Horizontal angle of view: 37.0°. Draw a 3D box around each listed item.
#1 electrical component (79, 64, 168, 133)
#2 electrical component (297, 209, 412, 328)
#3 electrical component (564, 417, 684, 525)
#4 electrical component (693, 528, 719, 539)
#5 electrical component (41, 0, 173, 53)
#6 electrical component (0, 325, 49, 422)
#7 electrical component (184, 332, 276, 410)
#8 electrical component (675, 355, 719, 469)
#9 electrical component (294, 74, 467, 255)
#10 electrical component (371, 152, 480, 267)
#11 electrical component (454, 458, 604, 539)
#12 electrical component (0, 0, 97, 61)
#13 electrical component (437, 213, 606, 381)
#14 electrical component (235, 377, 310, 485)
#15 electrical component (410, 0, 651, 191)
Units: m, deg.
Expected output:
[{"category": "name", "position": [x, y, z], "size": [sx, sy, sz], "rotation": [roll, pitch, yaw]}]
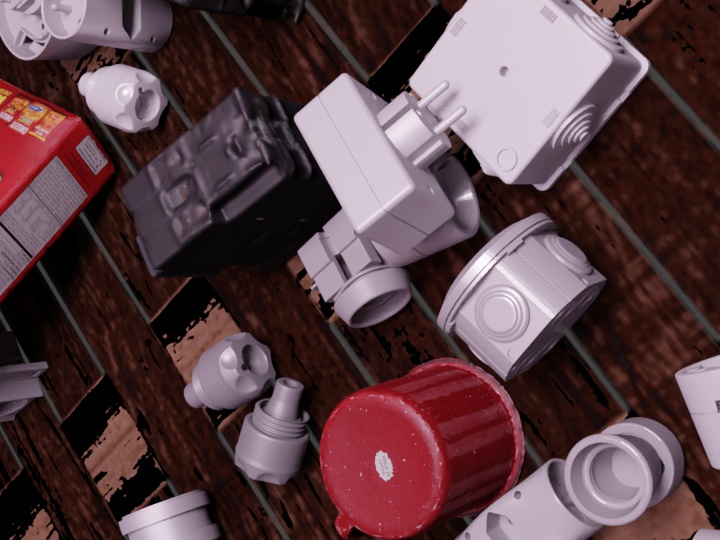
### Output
[{"category": "electrical component", "position": [-0.166, -0.120, 0.736], "size": [0.062, 0.043, 0.043], "rotation": [22, 106, 32]}, {"category": "electrical component", "position": [0.000, 0.000, 0.630], "size": [0.066, 0.048, 0.055], "rotation": [-42, 63, 30]}, {"category": "electrical component", "position": [0.134, 0.099, 0.539], "size": [0.045, 0.055, 0.045], "rotation": [3, 95, 34]}, {"category": "electrical component", "position": [0.186, 0.144, 0.516], "size": [0.046, 0.040, 0.040], "rotation": [-2, 92, 41]}, {"category": "electrical component", "position": [-0.167, -0.188, 0.711], "size": [0.043, 0.077, 0.079], "rotation": [2, 94, 35]}, {"category": "electrical component", "position": [-0.309, 0.083, 0.801], "size": [0.079, 0.121, 0.063], "rotation": [-36, 71, 31]}, {"category": "electrical component", "position": [-0.088, 0.070, 0.697], "size": [0.062, 0.043, 0.043], "rotation": [-32, 76, 33]}, {"category": "electrical component", "position": [0.182, 0.064, 0.504], "size": [0.055, 0.055, 0.047], "rotation": [-20, 86, 34]}, {"category": "electrical component", "position": [0.021, -0.066, 0.553], "size": [0.076, 0.047, 0.083], "rotation": [-39, 59, 18]}, {"category": "electrical component", "position": [0.035, -0.035, 0.599], "size": [0.047, 0.055, 0.055], "rotation": [-19, 82, 31]}, {"category": "electrical component", "position": [0.100, 0.154, 0.573], "size": [0.077, 0.043, 0.079], "rotation": [-47, 69, 28]}, {"category": "electrical component", "position": [-0.222, -0.196, 0.756], "size": [0.099, 0.064, 0.099], "rotation": [3, 95, 34]}, {"category": "electrical component", "position": [0.083, 0.014, 0.554], "size": [0.051, 0.080, 0.080], "rotation": [45, 116, 18]}, {"category": "electrical component", "position": [-0.052, 0.099, 0.674], "size": [0.043, 0.043, 0.062], "rotation": [26, 106, 30]}, {"category": "electrical component", "position": [0.085, -0.102, 0.561], "size": [0.099, 0.048, 0.099], "rotation": [49, 118, 21]}]
